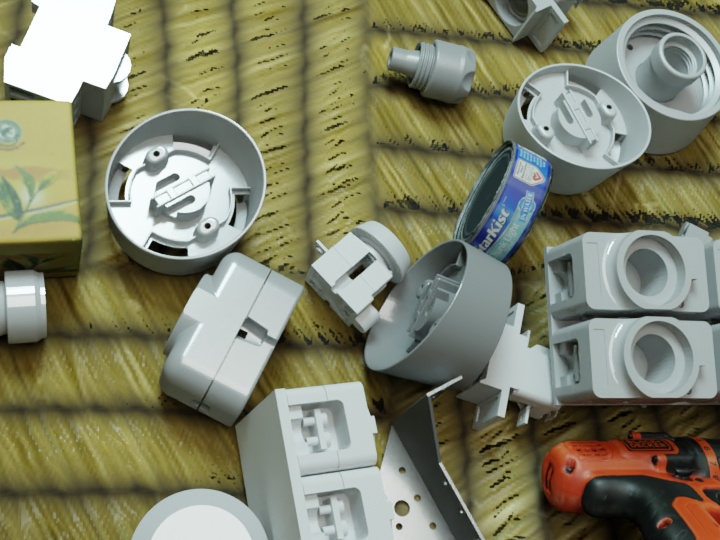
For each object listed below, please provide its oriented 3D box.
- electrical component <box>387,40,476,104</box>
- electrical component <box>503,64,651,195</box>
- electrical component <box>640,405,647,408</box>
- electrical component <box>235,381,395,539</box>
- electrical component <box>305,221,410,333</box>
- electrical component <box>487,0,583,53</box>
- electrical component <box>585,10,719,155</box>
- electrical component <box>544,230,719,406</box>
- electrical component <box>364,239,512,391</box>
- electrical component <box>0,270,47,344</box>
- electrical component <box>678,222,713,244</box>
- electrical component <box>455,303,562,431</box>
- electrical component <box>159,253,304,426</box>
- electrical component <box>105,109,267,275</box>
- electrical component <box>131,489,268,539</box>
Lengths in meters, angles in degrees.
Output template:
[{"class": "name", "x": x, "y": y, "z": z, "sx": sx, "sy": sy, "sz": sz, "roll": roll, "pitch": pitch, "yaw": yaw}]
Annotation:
[{"class": "electrical component", "x": 0.052, "y": -0.149, "z": 0.794, "sx": 0.062, "sy": 0.043, "sz": 0.043, "roll": 12, "pitch": 66, "yaw": -10}, {"class": "electrical component", "x": 0.158, "y": -0.106, "z": 0.796, "sx": 0.099, "sy": 0.064, "sz": 0.099, "roll": 6, "pitch": 68, "yaw": -14}, {"class": "electrical component", "x": 0.185, "y": 0.057, "z": 0.751, "sx": 0.077, "sy": 0.043, "sz": 0.079, "roll": -25, "pitch": 78, "yaw": -24}, {"class": "electrical component", "x": -0.020, "y": 0.149, "z": 0.627, "sx": 0.062, "sy": 0.089, "sz": 0.150, "roll": -4, "pitch": 70, "yaw": -24}, {"class": "electrical component", "x": 0.000, "y": 0.000, "z": 0.719, "sx": 0.055, "sy": 0.048, "sz": 0.066, "roll": -42, "pitch": 85, "yaw": -18}, {"class": "electrical component", "x": 0.139, "y": -0.219, "z": 0.848, "sx": 0.064, "sy": 0.042, "sz": 0.081, "roll": -29, "pitch": 80, "yaw": -26}, {"class": "electrical component", "x": 0.236, "y": -0.152, "z": 0.839, "sx": 0.108, "sy": 0.060, "sz": 0.108, "roll": 6, "pitch": 68, "yaw": -14}, {"class": "electrical component", "x": 0.222, "y": 0.034, "z": 0.711, "sx": 0.186, "sy": 0.060, "sz": 0.105, "roll": 2, "pitch": 78, "yaw": -18}, {"class": "electrical component", "x": 0.053, "y": 0.029, "z": 0.696, "sx": 0.064, "sy": 0.099, "sz": 0.099, "roll": 22, "pitch": 65, "yaw": -14}, {"class": "electrical component", "x": -0.218, "y": 0.023, "z": 0.646, "sx": 0.055, "sy": 0.045, "sz": 0.045, "roll": -3, "pitch": 70, "yaw": -18}, {"class": "electrical component", "x": 0.254, "y": 0.003, "z": 0.792, "sx": 0.055, "sy": 0.048, "sz": 0.066, "roll": 28, "pitch": 64, "yaw": 4}, {"class": "electrical component", "x": 0.105, "y": 0.069, "z": 0.725, "sx": 0.064, "sy": 0.042, "sz": 0.081, "roll": 20, "pitch": 66, "yaw": -12}, {"class": "electrical component", "x": -0.084, "y": 0.041, "z": 0.673, "sx": 0.059, "sy": 0.053, "sz": 0.095, "roll": 28, "pitch": 64, "yaw": -4}, {"class": "electrical component", "x": -0.114, "y": -0.048, "z": 0.693, "sx": 0.099, "sy": 0.064, "sz": 0.099, "roll": 6, "pitch": 68, "yaw": -14}, {"class": "electrical component", "x": -0.095, "y": 0.170, "z": 0.621, "sx": 0.080, "sy": 0.051, "sz": 0.080, "roll": 6, "pitch": 68, "yaw": -14}]
